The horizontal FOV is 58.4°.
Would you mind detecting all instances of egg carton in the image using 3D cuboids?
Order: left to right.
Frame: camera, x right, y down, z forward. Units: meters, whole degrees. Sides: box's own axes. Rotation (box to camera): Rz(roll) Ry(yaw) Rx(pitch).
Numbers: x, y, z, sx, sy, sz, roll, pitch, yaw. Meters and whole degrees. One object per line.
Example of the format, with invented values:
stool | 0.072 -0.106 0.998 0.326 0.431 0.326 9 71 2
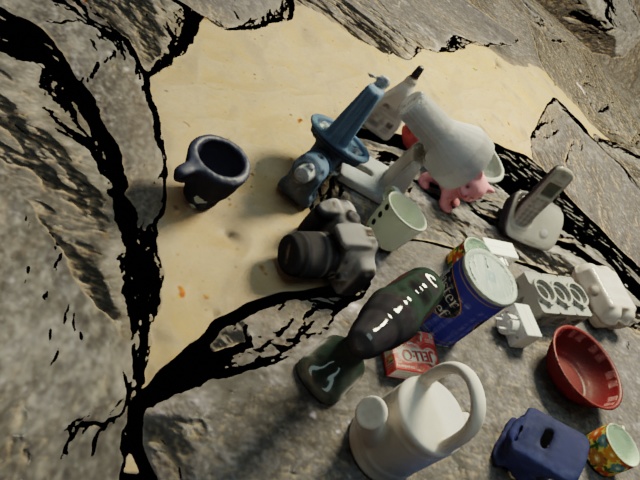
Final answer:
egg carton | 0.599 0.119 1.219 0.107 0.069 0.150 9 50 -31

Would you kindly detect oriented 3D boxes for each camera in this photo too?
camera | 0.008 0.003 0.858 0.137 0.100 0.143 1 54 -36

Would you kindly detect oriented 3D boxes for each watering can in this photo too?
watering can | 0.119 0.217 0.686 0.173 0.193 0.101 -11 62 -41

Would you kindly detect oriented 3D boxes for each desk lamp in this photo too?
desk lamp | 0.171 -0.153 1.027 0.204 0.213 0.118 27 43 -15

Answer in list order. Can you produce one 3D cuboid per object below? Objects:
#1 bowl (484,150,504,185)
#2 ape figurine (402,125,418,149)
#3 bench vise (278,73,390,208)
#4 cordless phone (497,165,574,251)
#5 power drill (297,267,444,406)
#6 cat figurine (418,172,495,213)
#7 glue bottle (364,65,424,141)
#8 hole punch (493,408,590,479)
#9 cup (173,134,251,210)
bowl | 0.315 -0.170 1.253 0.168 0.074 0.167 20 45 -22
ape figurine | 0.221 -0.237 1.228 0.078 0.092 0.076 36 42 -5
bench vise | 0.037 -0.156 0.926 0.122 0.219 0.207 28 43 -14
cordless phone | 0.480 -0.069 1.205 0.148 0.184 0.094 18 46 -23
power drill | 0.061 0.121 0.714 0.075 0.208 0.230 48 42 9
cat figurine | 0.281 -0.119 1.152 0.127 0.117 0.067 48 42 9
glue bottle | 0.157 -0.284 1.160 0.078 0.173 0.037 35 42 -6
hole punch | 0.324 0.305 0.838 0.101 0.091 0.109 47 42 7
cup | -0.165 -0.084 0.809 0.118 0.094 0.091 -26 72 -46
